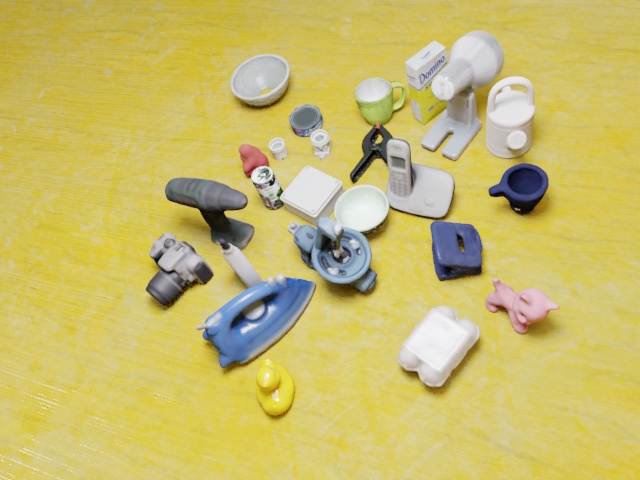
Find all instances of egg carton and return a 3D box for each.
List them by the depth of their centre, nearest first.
[{"bbox_3d":[0.221,0.197,1.073,0.107,0.069,0.150,33,73,29],"label":"egg carton"}]

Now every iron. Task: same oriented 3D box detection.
[{"bbox_3d":[-0.129,0.136,1.163,0.258,0.142,0.118,-37,57,-8],"label":"iron"}]

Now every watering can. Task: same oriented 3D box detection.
[{"bbox_3d":[0.411,-0.266,1.225,0.101,0.194,0.172,-24,56,0],"label":"watering can"}]

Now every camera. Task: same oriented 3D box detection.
[{"bbox_3d":[-0.339,0.067,1.287,0.142,0.101,0.137,31,72,29],"label":"camera"}]

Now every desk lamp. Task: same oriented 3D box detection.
[{"bbox_3d":[0.314,-0.325,1.276,0.117,0.214,0.203,28,70,28],"label":"desk lamp"}]

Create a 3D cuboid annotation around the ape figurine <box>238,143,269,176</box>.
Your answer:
[{"bbox_3d":[-0.171,-0.204,1.410,0.076,0.092,0.078,15,65,23],"label":"ape figurine"}]

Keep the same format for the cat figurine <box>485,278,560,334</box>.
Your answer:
[{"bbox_3d":[0.369,0.113,1.054,0.067,0.118,0.127,-44,58,-12],"label":"cat figurine"}]

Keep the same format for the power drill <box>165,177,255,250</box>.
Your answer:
[{"bbox_3d":[-0.225,-0.064,1.270,0.228,0.209,0.076,17,66,24],"label":"power drill"}]

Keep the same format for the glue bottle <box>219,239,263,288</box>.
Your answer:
[{"bbox_3d":[-0.178,0.043,1.214,0.037,0.173,0.078,-43,58,-12],"label":"glue bottle"}]

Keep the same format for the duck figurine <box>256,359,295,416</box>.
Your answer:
[{"bbox_3d":[-0.094,0.279,1.101,0.077,0.086,0.104,-14,57,7],"label":"duck figurine"}]

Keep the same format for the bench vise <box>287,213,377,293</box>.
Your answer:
[{"bbox_3d":[0.006,0.014,1.152,0.206,0.220,0.121,12,64,22],"label":"bench vise"}]

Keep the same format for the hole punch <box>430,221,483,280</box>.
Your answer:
[{"bbox_3d":[0.276,0.013,1.156,0.101,0.091,0.108,-10,58,10],"label":"hole punch"}]

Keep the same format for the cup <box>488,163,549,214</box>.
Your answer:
[{"bbox_3d":[0.406,-0.093,1.182,0.117,0.095,0.091,-13,57,7],"label":"cup"}]

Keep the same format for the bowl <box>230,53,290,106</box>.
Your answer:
[{"bbox_3d":[-0.152,-0.419,1.544,0.167,0.075,0.167,-7,58,11],"label":"bowl"}]

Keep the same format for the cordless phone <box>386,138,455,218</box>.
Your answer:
[{"bbox_3d":[0.207,-0.135,1.208,0.147,0.185,0.094,13,64,22],"label":"cordless phone"}]
